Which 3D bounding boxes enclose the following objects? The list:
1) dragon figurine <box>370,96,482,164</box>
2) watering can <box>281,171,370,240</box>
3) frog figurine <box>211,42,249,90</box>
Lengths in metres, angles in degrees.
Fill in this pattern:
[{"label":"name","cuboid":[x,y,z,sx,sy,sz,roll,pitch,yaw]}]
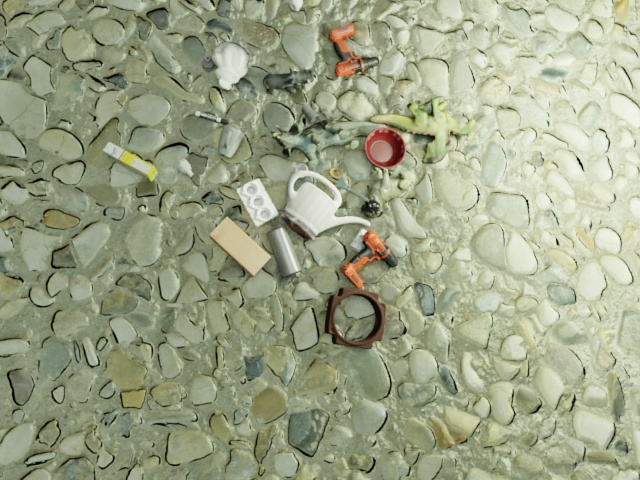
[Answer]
[{"label":"dragon figurine","cuboid":[0.415,-0.413,1.983,0.410,0.122,0.243,-15,91,1]},{"label":"watering can","cuboid":[0.006,-0.093,1.856,0.346,0.104,0.226,39,78,-12]},{"label":"frog figurine","cuboid":[-0.337,-0.639,1.886,0.136,0.121,0.162,31,65,-23]}]
